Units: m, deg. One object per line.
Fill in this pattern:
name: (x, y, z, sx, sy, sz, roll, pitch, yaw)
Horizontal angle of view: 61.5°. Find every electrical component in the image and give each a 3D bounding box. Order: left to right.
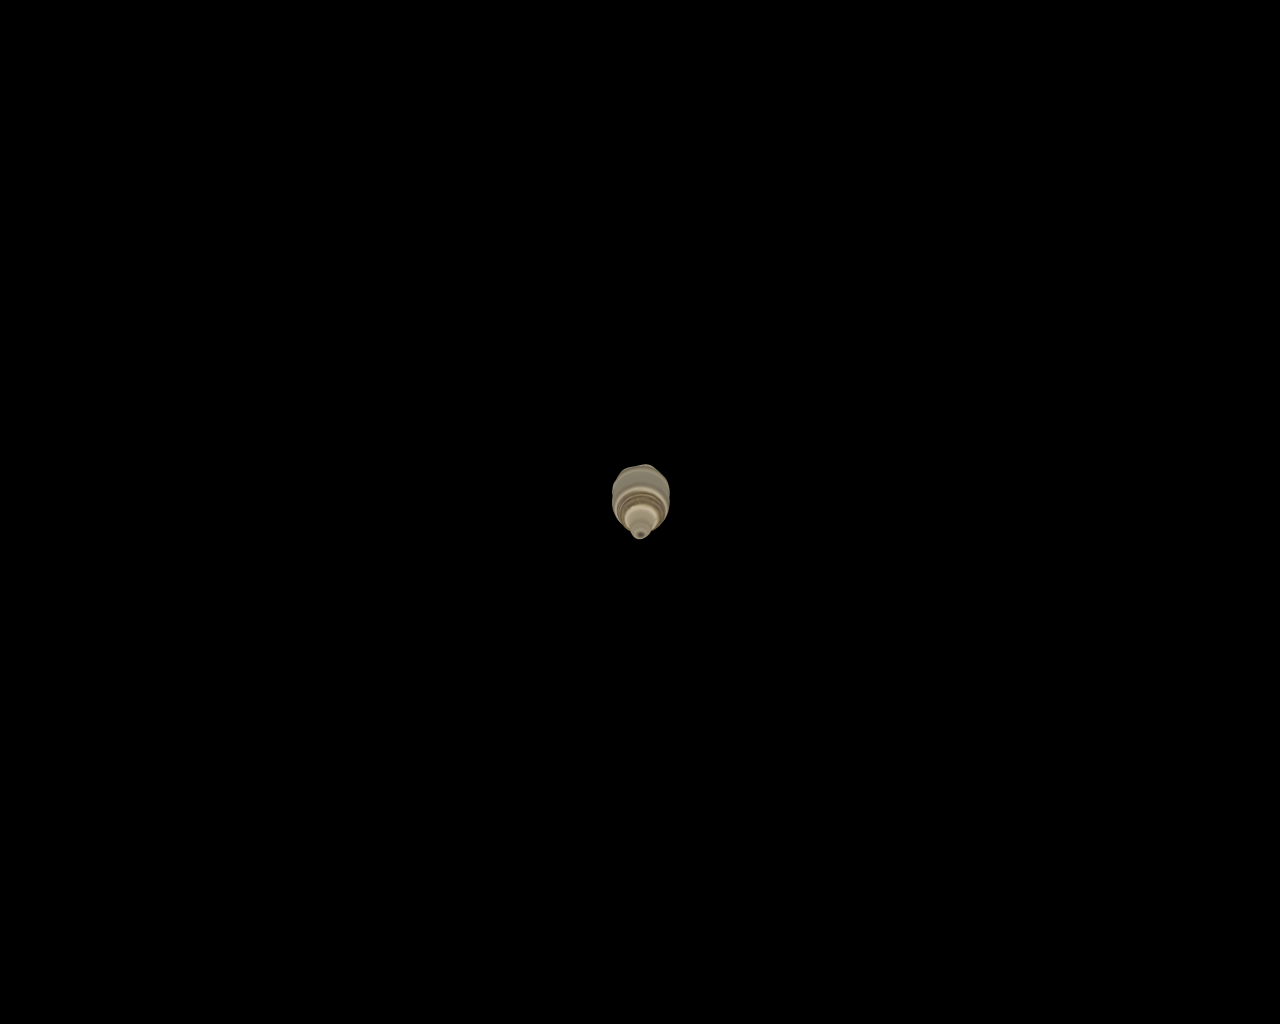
electrical component: (0.001, -0.003, 0.650, 0.035, 0.035, 0.061, 0, 32, 0)
